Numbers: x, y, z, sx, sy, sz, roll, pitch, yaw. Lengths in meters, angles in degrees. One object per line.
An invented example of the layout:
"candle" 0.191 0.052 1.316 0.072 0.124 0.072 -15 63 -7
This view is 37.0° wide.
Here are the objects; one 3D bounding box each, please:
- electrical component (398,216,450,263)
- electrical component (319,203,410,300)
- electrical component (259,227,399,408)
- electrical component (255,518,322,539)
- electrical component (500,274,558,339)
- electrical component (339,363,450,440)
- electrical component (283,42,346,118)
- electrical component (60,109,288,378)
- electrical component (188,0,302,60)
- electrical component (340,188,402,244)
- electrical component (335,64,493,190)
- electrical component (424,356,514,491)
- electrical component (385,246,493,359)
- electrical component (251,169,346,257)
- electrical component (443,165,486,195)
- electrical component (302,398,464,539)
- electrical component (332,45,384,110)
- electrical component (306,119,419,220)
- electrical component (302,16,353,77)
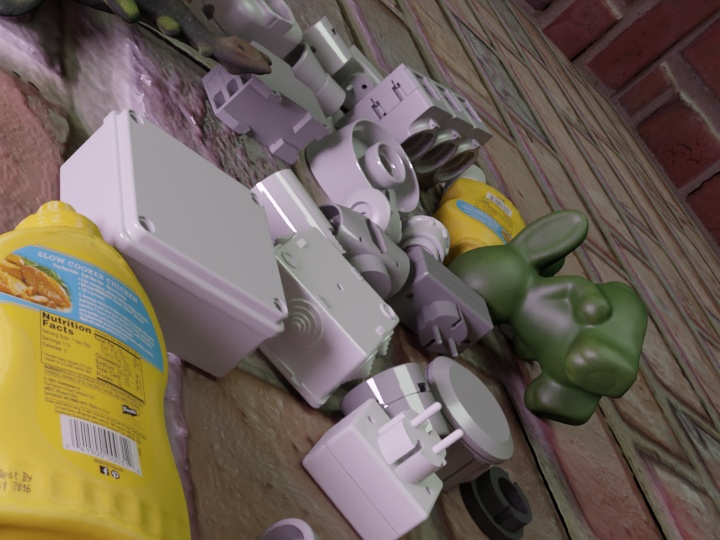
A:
"electrical component" 0.049 -0.013 0.901 0.048 0.048 0.062 45 28 -15
"electrical component" 0.000 0.000 0.773 0.077 0.043 0.079 33 27 -39
"electrical component" -0.028 0.025 0.659 0.099 0.048 0.100 48 20 1
"electrical component" -0.018 0.147 0.487 0.065 0.044 0.044 44 21 -31
"electrical component" 0.174 0.040 1.019 0.051 0.080 0.080 27 30 -36
"electrical component" 0.022 0.090 0.650 0.055 0.055 0.047 11 48 -60
"electrical component" -0.044 -0.169 0.979 0.065 0.044 0.044 43 21 -33
"electrical component" -0.100 -0.014 0.570 0.109 0.056 0.108 34 26 -37
"electrical component" -0.096 -0.210 0.913 0.053 0.059 0.095 58 22 20
"electrical component" 0.013 -0.036 0.863 0.062 0.048 0.048 30 28 -59
"electrical component" 0.059 -0.134 1.060 0.061 0.089 0.150 58 22 20
"electrical component" 0.060 0.102 0.711 0.080 0.051 0.080 42 22 -21
"electrical component" 0.061 0.038 0.829 0.083 0.047 0.075 38 23 -30
"electrical component" -0.041 -0.023 0.727 0.081 0.043 0.043 54 21 9
"electrical component" 0.112 -0.086 1.155 0.045 0.045 0.055 46 21 -11
"electrical component" 0.022 0.102 0.592 0.065 0.077 0.047 51 20 0
"electrical component" 0.000 -0.181 1.085 0.077 0.044 0.079 47 20 -8
"electrical component" 0.003 -0.078 0.920 0.099 0.064 0.099 36 38 -35
"electrical component" -0.040 -0.209 1.037 0.047 0.055 0.055 50 20 -13
